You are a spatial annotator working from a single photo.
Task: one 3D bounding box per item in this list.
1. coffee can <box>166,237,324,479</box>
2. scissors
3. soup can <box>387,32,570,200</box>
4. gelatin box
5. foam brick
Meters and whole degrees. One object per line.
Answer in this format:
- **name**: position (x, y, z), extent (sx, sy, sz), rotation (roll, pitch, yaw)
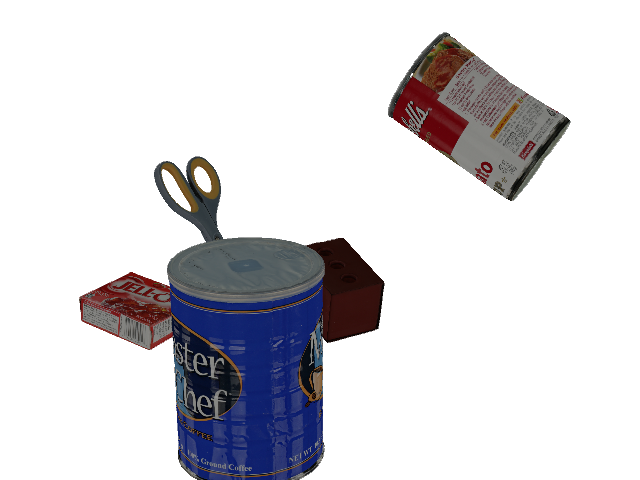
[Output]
- **coffee can**: position (-0.048, 0.080, 0.718), extent (0.103, 0.140, 0.103), rotation (0, 20, 0)
- **scissors**: position (-0.118, -0.016, 1.244), extent (0.016, 0.201, 0.096), rotation (-27, 16, 42)
- **soup can**: position (0.106, -0.082, 0.711), extent (0.102, 0.068, 0.068), rotation (37, 7, 10)
- **gelatin box**: position (-0.171, 0.064, 1.008), extent (0.089, 0.030, 0.073), rotation (19, 27, 28)
- **foam brick**: position (0.013, 0.041, 0.916), extent (0.052, 0.051, 0.078), rotation (-13, 36, -24)
